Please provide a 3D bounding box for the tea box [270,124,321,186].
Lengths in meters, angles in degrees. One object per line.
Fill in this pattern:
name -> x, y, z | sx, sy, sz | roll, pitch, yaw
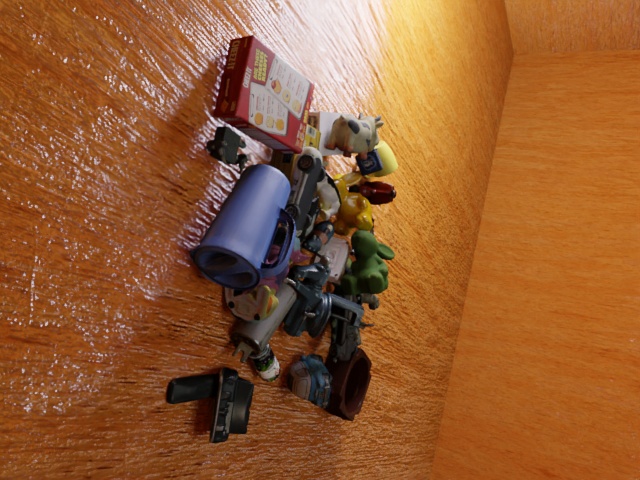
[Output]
tea box -> -0.060, -0.182, 1.240 | 0.098, 0.068, 0.169 | 19, 82, -58

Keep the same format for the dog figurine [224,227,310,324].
dog figurine -> -0.107, 0.071, 1.188 | 0.219, 0.109, 0.191 | -17, 111, -62

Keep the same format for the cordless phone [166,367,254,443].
cordless phone -> -0.230, 0.335, 1.076 | 0.184, 0.089, 0.146 | 11, 88, -51

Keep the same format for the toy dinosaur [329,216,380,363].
toy dinosaur -> 0.102, 0.142, 1.599 | 0.198, 0.105, 0.471 | 61, 41, -44

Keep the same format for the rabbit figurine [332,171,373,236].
rabbit figurine -> 0.068, -0.113, 1.460 | 0.173, 0.122, 0.162 | 34, 63, -39

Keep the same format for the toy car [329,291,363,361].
toy car -> 0.076, 0.230, 1.468 | 0.089, 0.053, 0.202 | 9, 90, -45

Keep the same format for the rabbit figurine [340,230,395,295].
rabbit figurine -> 0.138, 0.053, 1.448 | 0.159, 0.121, 0.170 | -11, 94, -50

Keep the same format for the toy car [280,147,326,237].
toy car -> -0.040, -0.104, 1.176 | 0.073, 0.056, 0.201 | 35, 69, -62

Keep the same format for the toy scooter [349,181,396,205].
toy scooter -> 0.180, -0.143, 1.630 | 0.184, 0.135, 0.075 | -4, 98, -63

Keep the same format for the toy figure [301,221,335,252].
toy figure -> -0.003, -0.006, 1.386 | 0.064, 0.058, 0.154 | -68, 172, 28

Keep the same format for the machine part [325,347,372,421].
machine part -> 0.077, 0.433, 1.645 | 0.201, 0.087, 0.201 | -67, 150, -25

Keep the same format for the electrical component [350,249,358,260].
electrical component -> 0.115, 0.035, 1.536 | 0.094, 0.021, 0.063 | -42, 114, -52

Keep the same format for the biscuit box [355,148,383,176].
biscuit box -> 0.141, -0.223, 1.528 | 0.203, 0.059, 0.062 | -54, 124, -78

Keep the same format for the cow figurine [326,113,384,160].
cow figurine -> 0.095, -0.271, 1.366 | 0.195, 0.086, 0.127 | 3, 101, -61

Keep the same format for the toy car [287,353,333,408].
toy car -> -0.033, 0.367, 1.395 | 0.103, 0.162, 0.109 | 3, 106, -18

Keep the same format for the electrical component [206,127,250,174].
electrical component -> -0.177, -0.177, 1.052 | 0.102, 0.045, 0.078 | 36, 67, -59

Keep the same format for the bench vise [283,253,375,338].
bench vise -> 0.020, 0.157, 1.361 | 0.240, 0.129, 0.223 | 23, 84, -17

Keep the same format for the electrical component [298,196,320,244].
electrical component -> -0.039, -0.058, 1.300 | 0.075, 0.048, 0.119 | -48, 157, -45

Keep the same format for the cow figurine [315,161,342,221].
cow figurine -> 0.003, -0.140, 1.340 | 0.098, 0.068, 0.167 | -33, 114, -37

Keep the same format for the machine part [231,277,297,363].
machine part -> -0.125, 0.172, 1.209 | 0.243, 0.079, 0.079 | -57, 143, -39
